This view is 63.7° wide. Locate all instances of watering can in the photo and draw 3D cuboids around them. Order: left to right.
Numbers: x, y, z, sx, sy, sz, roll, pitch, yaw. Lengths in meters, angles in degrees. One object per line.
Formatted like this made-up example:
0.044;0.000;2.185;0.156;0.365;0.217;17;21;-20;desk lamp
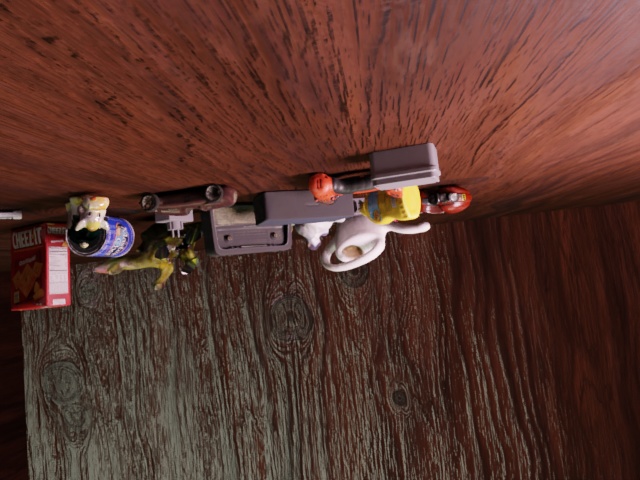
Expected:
0.152;-0.026;1.500;0.345;0.230;0.102;-25;-54;22;watering can

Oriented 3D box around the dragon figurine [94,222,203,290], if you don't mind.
-0.408;-0.008;1.407;0.415;0.119;0.245;-34;40;-25;dragon figurine

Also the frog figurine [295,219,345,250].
0.004;-0.071;1.410;0.139;0.124;0.156;-29;-22;-43;frog figurine
